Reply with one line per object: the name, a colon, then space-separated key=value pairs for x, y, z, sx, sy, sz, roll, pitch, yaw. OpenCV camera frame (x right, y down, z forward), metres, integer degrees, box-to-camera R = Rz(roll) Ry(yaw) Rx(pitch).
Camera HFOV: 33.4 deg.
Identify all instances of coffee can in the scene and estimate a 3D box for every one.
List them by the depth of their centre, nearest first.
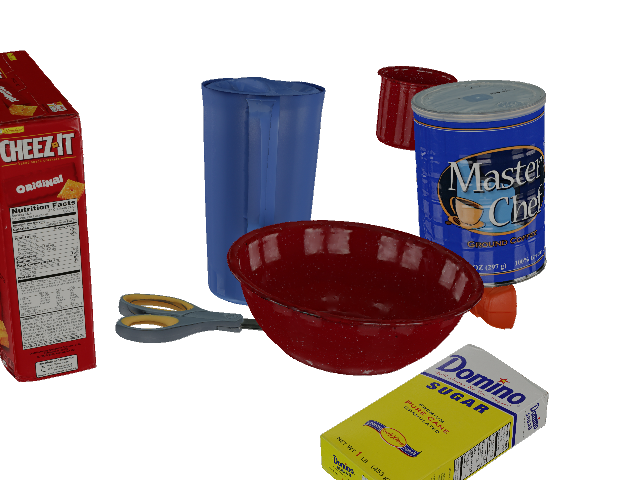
coffee can: x=0.127 y=-0.047 z=0.845 sx=0.103 sy=0.140 sz=0.103 roll=-4 pitch=21 yaw=2

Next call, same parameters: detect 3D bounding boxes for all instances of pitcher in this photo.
pitcher: x=-0.067 y=-0.053 z=1.165 sx=0.145 sy=0.243 sz=0.148 roll=16 pitch=20 yaw=40

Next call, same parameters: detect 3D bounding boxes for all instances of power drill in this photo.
power drill: x=0.106 y=0.071 z=1.119 sx=0.187 sy=0.057 sz=0.184 roll=-7 pitch=27 yaw=-16

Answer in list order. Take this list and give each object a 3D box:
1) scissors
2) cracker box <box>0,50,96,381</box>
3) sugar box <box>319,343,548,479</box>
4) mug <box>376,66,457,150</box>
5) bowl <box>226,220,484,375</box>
scissors: x=-0.093 y=0.078 z=0.947 sx=0.202 sy=0.016 sz=0.096 roll=10 pitch=19 yaw=14
cracker box: x=-0.236 y=-0.021 z=0.835 sx=0.072 sy=0.214 sz=0.164 roll=-11 pitch=30 yaw=-25
sugar box: x=0.096 y=0.156 z=0.883 sx=0.176 sy=0.048 sz=0.093 roll=-29 pitch=42 yaw=-29
mug: x=0.117 y=-0.157 z=1.263 sx=0.093 sy=0.081 sz=0.117 roll=23 pitch=28 yaw=37
bowl: x=0.019 y=0.040 z=0.675 sx=0.162 sy=0.055 sz=0.162 roll=6 pitch=20 yaw=-2
